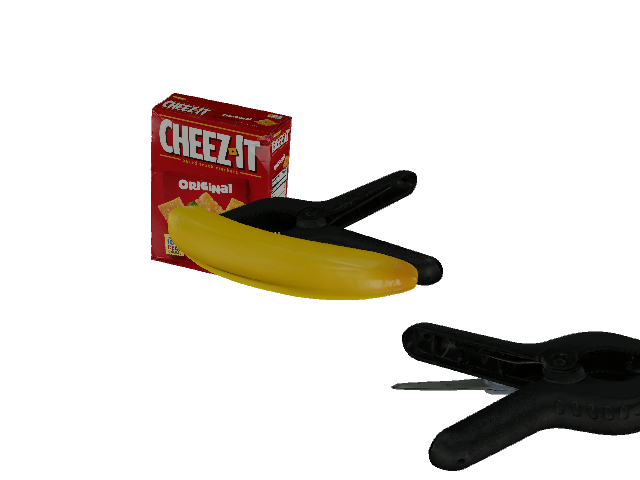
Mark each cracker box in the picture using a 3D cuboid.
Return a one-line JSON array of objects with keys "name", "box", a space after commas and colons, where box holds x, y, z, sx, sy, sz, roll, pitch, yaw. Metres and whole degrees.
[{"name": "cracker box", "box": [-0.129, -0.062, 1.344, 0.164, 0.214, 0.072, 13, 29, 15]}]

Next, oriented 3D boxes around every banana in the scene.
[{"name": "banana", "box": [-0.034, 0.005, 0.705, 0.198, 0.037, 0.069, 19, 36, 31]}]

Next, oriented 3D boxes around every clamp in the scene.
[{"name": "clamp", "box": [0.131, 0.089, 0.611, 0.171, 0.039, 0.120, -1, 36, 6]}, {"name": "clamp", "box": [-0.002, -0.014, 0.924, 0.210, 0.036, 0.164, 0, 31, 4]}]

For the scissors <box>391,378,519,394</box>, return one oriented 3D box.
[{"name": "scissors", "box": [0.161, 0.117, 0.951, 0.201, 0.016, 0.096, 8, 27, -3]}]
